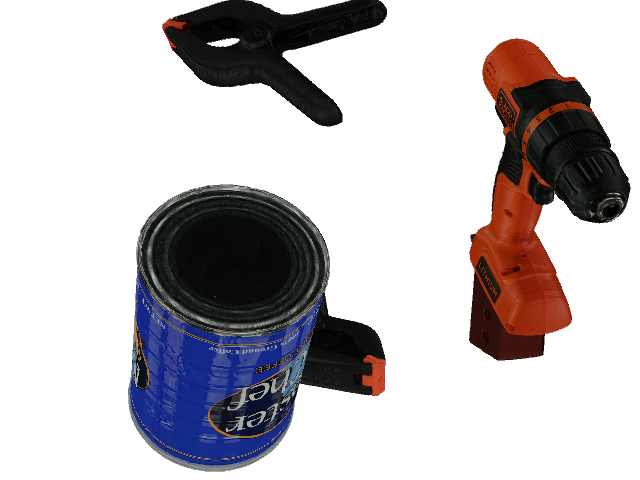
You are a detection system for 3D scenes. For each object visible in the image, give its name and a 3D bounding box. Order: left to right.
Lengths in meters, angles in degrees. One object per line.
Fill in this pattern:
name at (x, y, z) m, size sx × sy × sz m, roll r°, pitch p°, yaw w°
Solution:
coffee can at (-0.056, 0.053, 0.609) m, size 0.102 × 0.103 × 0.140 m, roll 0°, pitch -40°, yaw -12°
clamp at (-0.035, -0.154, 0.818) m, size 0.172 × 0.120 × 0.039 m, roll 21°, pitch -33°, yaw 21°
clamp at (-0.009, 0.080, 0.917) m, size 0.164 × 0.036 × 0.210 m, roll -19°, pitch 24°, yaw -40°
foam brick at (0.174, 0.065, 0.985) m, size 0.051 × 0.078 × 0.053 m, roll -6°, pitch 18°, yaw -24°
power drill at (0.156, -0.024, 0.752) m, size 0.057 × 0.188 × 0.184 m, roll -6°, pitch 40°, yaw -8°
